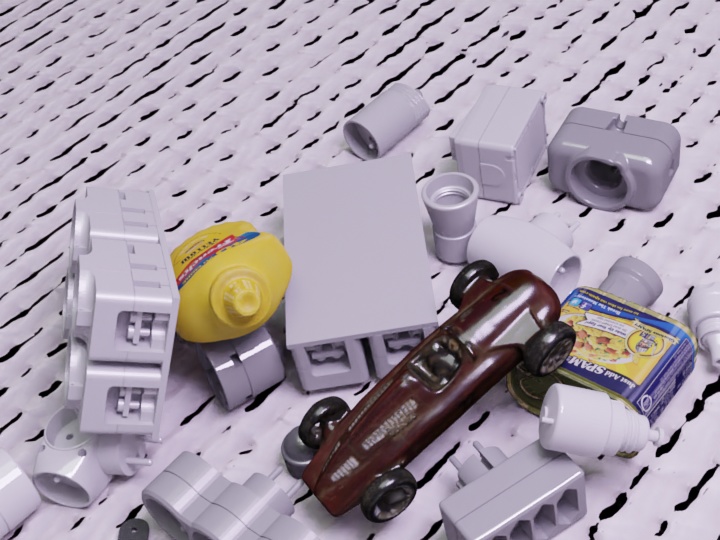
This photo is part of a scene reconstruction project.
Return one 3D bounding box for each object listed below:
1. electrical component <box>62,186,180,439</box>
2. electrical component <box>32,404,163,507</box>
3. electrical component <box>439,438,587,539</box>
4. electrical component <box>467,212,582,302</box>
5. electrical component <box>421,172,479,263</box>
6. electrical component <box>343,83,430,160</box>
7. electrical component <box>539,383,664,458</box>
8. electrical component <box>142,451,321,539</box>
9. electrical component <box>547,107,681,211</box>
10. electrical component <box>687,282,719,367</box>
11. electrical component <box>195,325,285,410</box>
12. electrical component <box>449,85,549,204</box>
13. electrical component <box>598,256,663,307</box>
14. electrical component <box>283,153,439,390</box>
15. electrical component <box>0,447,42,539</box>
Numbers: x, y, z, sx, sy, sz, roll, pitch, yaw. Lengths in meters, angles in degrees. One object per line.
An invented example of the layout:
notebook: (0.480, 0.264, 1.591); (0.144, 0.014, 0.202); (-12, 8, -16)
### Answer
electrical component: (-0.175, 0.023, 0.764); (0.060, 0.105, 0.186); (5, 24, -18)
electrical component: (-0.176, 0.123, 0.750); (0.079, 0.044, 0.077); (2, 46, 19)
electrical component: (0.086, 0.137, 0.674); (0.083, 0.047, 0.075); (-29, 45, -15)
electrical component: (0.136, -0.018, 0.821); (0.077, 0.043, 0.079); (30, 58, 35)
electrical component: (0.073, -0.038, 0.840); (0.044, 0.065, 0.044); (-6, 44, 6)
electrical component: (0.027, -0.137, 0.966); (0.043, 0.043, 0.081); (27, 57, 34)
electrical component: (0.144, 0.094, 0.650); (0.078, 0.040, 0.040); (12, 46, -5)
electrical component: (-0.067, 0.155, 0.687); (0.138, 0.052, 0.074); (25, 53, 32)
electrical component: (0.203, -0.088, 0.868); (0.095, 0.053, 0.059); (16, 51, 26)
electrical component: (0.246, 0.040, 0.744); (0.035, 0.035, 0.061); (-2, 47, 11)
electrical component: (-0.086, 0.067, 0.780); (0.047, 0.055, 0.055); (-25, 45, -17)
electrical component: (0.119, -0.111, 0.906); (0.061, 0.061, 0.096); (12, 49, 24)
electrical component: (0.189, 0.019, 0.775); (0.040, 0.040, 0.046); (29, 64, 35)
electrical component: (0.000, 0.000, 0.822); (0.105, 0.060, 0.186); (-9, 44, 4)
electrical component: (-0.250, 0.154, 0.730); (0.047, 0.055, 0.055); (-37, 49, -27)
